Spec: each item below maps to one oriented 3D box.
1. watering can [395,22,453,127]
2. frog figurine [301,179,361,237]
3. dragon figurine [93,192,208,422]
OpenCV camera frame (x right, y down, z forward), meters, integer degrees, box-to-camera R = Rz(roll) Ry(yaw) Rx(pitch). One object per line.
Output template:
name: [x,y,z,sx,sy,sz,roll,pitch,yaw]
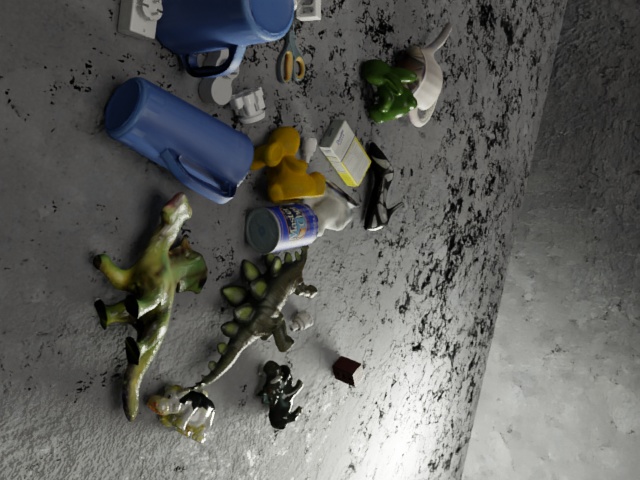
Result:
watering can: [0.317,-0.525,1.568,0.224,0.104,0.347,10,93,-54]
frog figurine: [0.004,-0.065,1.288,0.136,0.124,0.159,36,97,-27]
dragon figurine: [-0.283,0.107,0.952,0.246,0.123,0.403,-31,133,-55]
